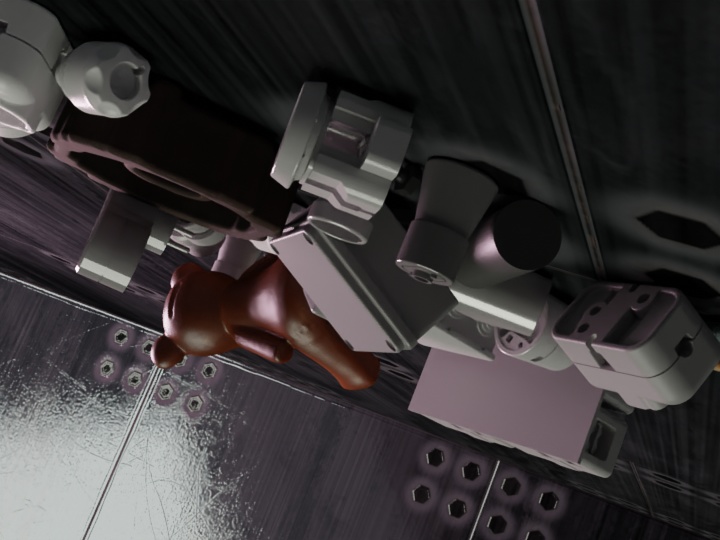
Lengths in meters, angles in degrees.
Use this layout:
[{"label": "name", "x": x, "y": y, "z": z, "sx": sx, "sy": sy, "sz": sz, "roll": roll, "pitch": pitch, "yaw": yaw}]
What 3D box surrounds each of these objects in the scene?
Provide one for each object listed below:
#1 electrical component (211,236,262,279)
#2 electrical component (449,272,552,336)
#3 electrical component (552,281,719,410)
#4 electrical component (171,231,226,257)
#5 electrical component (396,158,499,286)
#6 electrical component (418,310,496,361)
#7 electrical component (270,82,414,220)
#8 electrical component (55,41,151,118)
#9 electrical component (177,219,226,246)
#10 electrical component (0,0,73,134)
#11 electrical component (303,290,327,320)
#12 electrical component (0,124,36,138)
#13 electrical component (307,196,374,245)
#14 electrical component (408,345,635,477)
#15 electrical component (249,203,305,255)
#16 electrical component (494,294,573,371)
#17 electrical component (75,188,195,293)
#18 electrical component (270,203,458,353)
[{"label": "electrical component", "x": -0.123, "y": -0.006, "z": 1.047, "sx": 0.044, "sy": 0.065, "sz": 0.044, "roll": 21, "pitch": 170, "yaw": 4}, {"label": "electrical component", "x": 0.093, "y": 0.017, "z": 0.779, "sx": 0.077, "sy": 0.043, "sz": 0.079, "roll": 21, "pitch": 170, "yaw": 5}, {"label": "electrical component", "x": 0.176, "y": 0.048, "z": 0.681, "sx": 0.059, "sy": 0.053, "sz": 0.095, "roll": 49, "pitch": 163, "yaw": -20}, {"label": "electrical component", "x": -0.153, "y": -0.041, "z": 0.987, "sx": 0.045, "sy": 0.045, "sz": 0.055, "roll": 18, "pitch": 168, "yaw": 19}, {"label": "electrical component", "x": 0.046, "y": -0.024, "z": 0.605, "sx": 0.044, "sy": 0.065, "sz": 0.044, "roll": 21, "pitch": 170, "yaw": 4}, {"label": "electrical component", "x": 0.064, "y": 0.033, "z": 0.904, "sx": 0.100, "sy": 0.048, "sz": 0.100, "roll": 31, "pitch": 166, "yaw": -39}, {"label": "electrical component", "x": -0.011, "y": -0.062, "z": 0.553, "sx": 0.057, "sy": 0.058, "sz": 0.078, "roll": 20, "pitch": 170, "yaw": -7}, {"label": "electrical component", "x": -0.155, "y": -0.113, "z": 0.632, "sx": 0.062, "sy": 0.043, "sz": 0.043, "roll": 14, "pitch": 167, "yaw": 42}, {"label": "electrical component", "x": -0.140, "y": -0.048, "z": 0.924, "sx": 0.045, "sy": 0.045, "sz": 0.055, "roll": 18, "pitch": 169, "yaw": 19}, {"label": "electrical component", "x": -0.213, "y": -0.123, "z": 0.652, "sx": 0.054, "sy": 0.059, "sz": 0.095, "roll": 22, "pitch": 170, "yaw": -1}, {"label": "electrical component", "x": -0.010, "y": 0.000, "z": 0.870, "sx": 0.047, "sy": 0.065, "sz": 0.076, "roll": 27, "pitch": -163, "yaw": -26}, {"label": "electrical component", "x": -0.237, "y": -0.122, "z": 0.725, "sx": 0.055, "sy": 0.055, "sz": 0.047, "roll": 23, "pitch": 166, "yaw": -6}, {"label": "electrical component", "x": -0.006, "y": -0.044, "z": 0.664, "sx": 0.040, "sy": 0.046, "sz": 0.040, "roll": 21, "pitch": 170, "yaw": 4}, {"label": "electrical component", "x": 0.144, "y": 0.101, "z": 0.929, "sx": 0.186, "sy": 0.105, "sz": 0.060, "roll": 11, "pitch": 165, "yaw": 47}, {"label": "electrical component", "x": -0.072, "y": -0.036, "z": 0.851, "sx": 0.062, "sy": 0.043, "sz": 0.043, "roll": 16, "pitch": 168, "yaw": 36}, {"label": "electrical component", "x": 0.137, "y": 0.045, "z": 0.806, "sx": 0.047, "sy": 0.055, "sz": 0.055, "roll": 24, "pitch": 170, "yaw": -32}, {"label": "electrical component", "x": -0.164, "y": -0.036, "z": 0.833, "sx": 0.074, "sy": 0.138, "sz": 0.052, "roll": 25, "pitch": 129, "yaw": -15}, {"label": "electrical component", "x": 0.000, "y": 0.000, "z": 0.744, "sx": 0.108, "sy": 0.056, "sz": 0.109, "roll": 52, "pitch": 164, "yaw": -9}]
